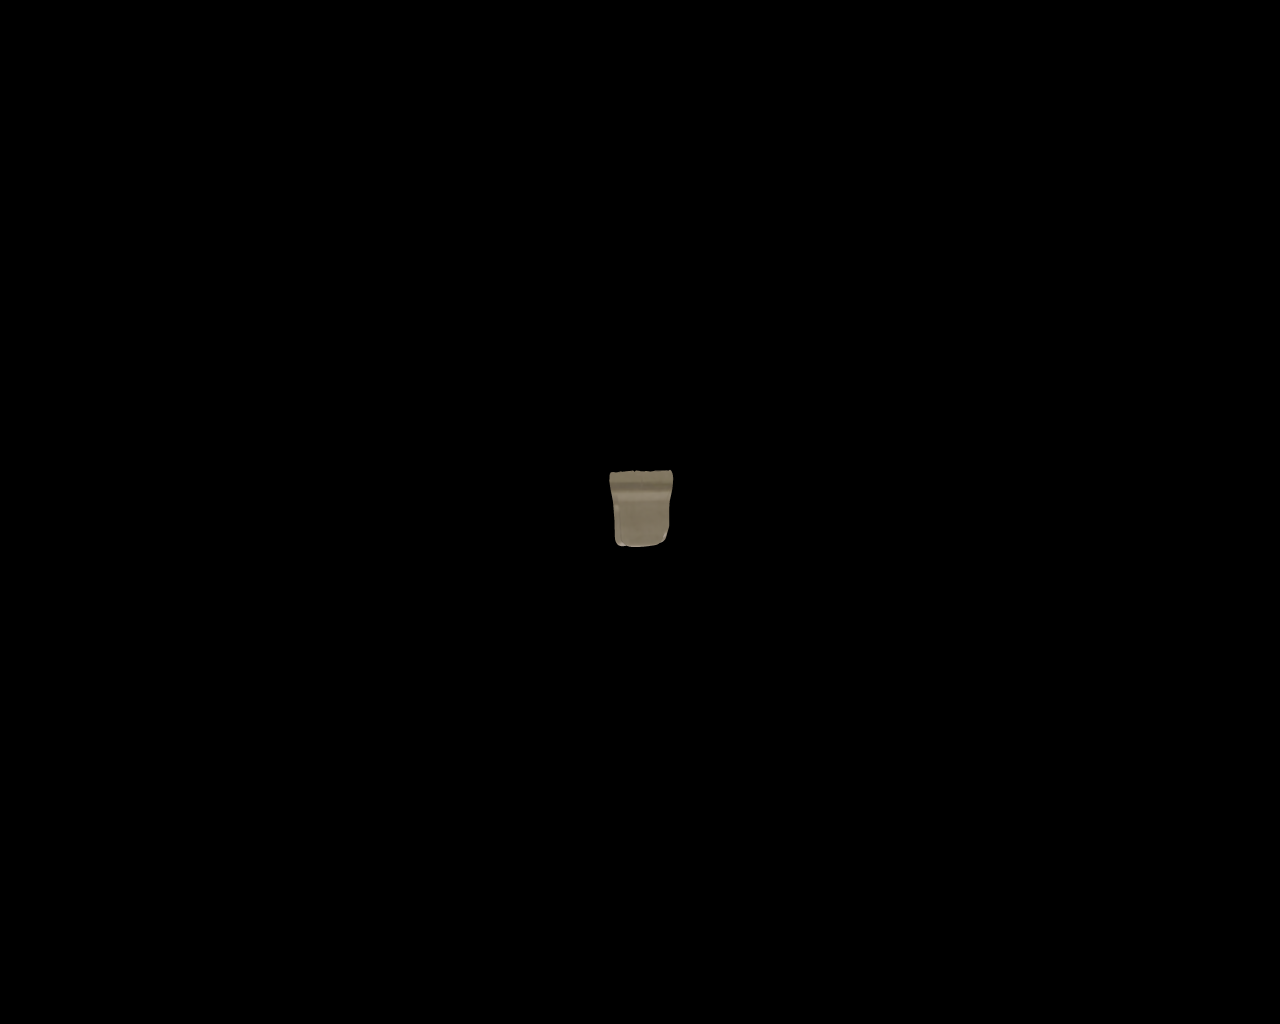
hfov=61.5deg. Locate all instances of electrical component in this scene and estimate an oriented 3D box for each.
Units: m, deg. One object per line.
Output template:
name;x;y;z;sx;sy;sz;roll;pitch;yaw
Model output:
electrical component;0.001;-0.003;0.650;0.040;0.046;0.040;0;0;0
